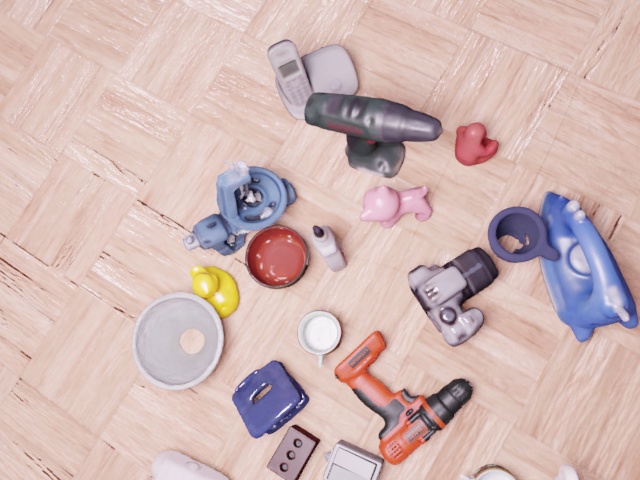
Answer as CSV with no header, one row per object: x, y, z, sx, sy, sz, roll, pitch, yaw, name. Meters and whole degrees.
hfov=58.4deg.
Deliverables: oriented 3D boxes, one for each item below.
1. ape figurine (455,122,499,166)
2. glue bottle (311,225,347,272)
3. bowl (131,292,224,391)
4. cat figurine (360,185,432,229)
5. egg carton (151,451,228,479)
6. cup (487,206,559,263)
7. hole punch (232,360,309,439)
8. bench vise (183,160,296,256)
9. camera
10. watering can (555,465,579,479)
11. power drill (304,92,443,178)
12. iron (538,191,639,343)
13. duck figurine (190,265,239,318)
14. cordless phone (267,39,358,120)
0.268,-0.173,0.994,0.076,0.092,0.077,-40,74,-1,ape figurine
0.009,0.003,0.954,0.037,0.173,0.078,-28,74,3,glue bottle
-0.238,0.178,1.006,0.167,0.075,0.167,-2,77,9,bowl
0.127,-0.066,0.979,0.127,0.118,0.067,-15,75,6,cat figurine
-0.221,0.421,0.950,0.150,0.069,0.107,18,81,13,egg carton
0.330,0.006,0.942,0.117,0.095,0.092,31,84,15,cup
-0.089,0.264,0.953,0.108,0.091,0.101,-41,74,-2,hole punch
-0.142,-0.048,0.966,0.121,0.220,0.207,37,85,15,bench vise
0.230,0.083,0.937,0.137,0.101,0.143,-33,74,1,camera
0.363,0.410,0.792,0.101,0.194,0.172,-29,74,2,watering can
0.092,-0.178,0.964,0.229,0.208,0.076,17,81,13,power drill
0.415,0.023,0.900,0.118,0.141,0.258,-18,75,5,iron
-0.193,0.088,1.013,0.077,0.086,0.104,-36,74,0,duck figurine
-0.015,-0.306,1.023,0.147,0.185,0.094,-28,74,2,cordless phone
